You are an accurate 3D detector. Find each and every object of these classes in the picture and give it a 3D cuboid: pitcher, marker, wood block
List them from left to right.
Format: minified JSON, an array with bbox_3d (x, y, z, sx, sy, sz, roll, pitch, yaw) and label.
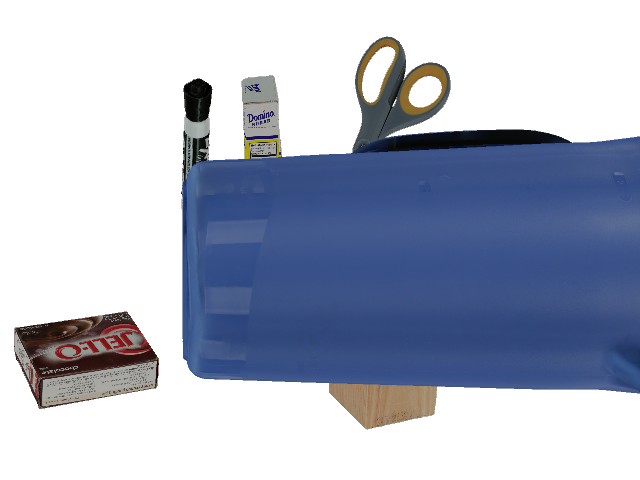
[{"bbox_3d":[-0.086,-0.063,0.740,0.020,0.020,0.121,0,-41,-8],"label":"marker"},{"bbox_3d":[0.071,0.082,1.133,0.090,0.206,0.091,-8,23,-25],"label":"wood block"},{"bbox_3d":[0.051,0.006,0.548,0.242,0.145,0.149,0,-1,-7],"label":"pitcher"}]

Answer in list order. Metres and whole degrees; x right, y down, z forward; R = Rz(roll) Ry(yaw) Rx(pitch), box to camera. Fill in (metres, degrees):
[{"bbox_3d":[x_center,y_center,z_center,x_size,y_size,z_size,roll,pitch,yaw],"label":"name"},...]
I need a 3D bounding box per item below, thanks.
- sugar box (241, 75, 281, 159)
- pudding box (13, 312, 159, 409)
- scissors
[{"bbox_3d":[-0.067,-0.094,1.245,0.048,0.176,0.093,-6,26,-3],"label":"sugar box"},{"bbox_3d":[-0.216,0.108,0.984,0.113,0.039,0.090,-9,29,-27],"label":"pudding box"},{"bbox_3d":[0.059,-0.086,0.960,0.096,0.202,0.016,8,-11,12],"label":"scissors"}]
